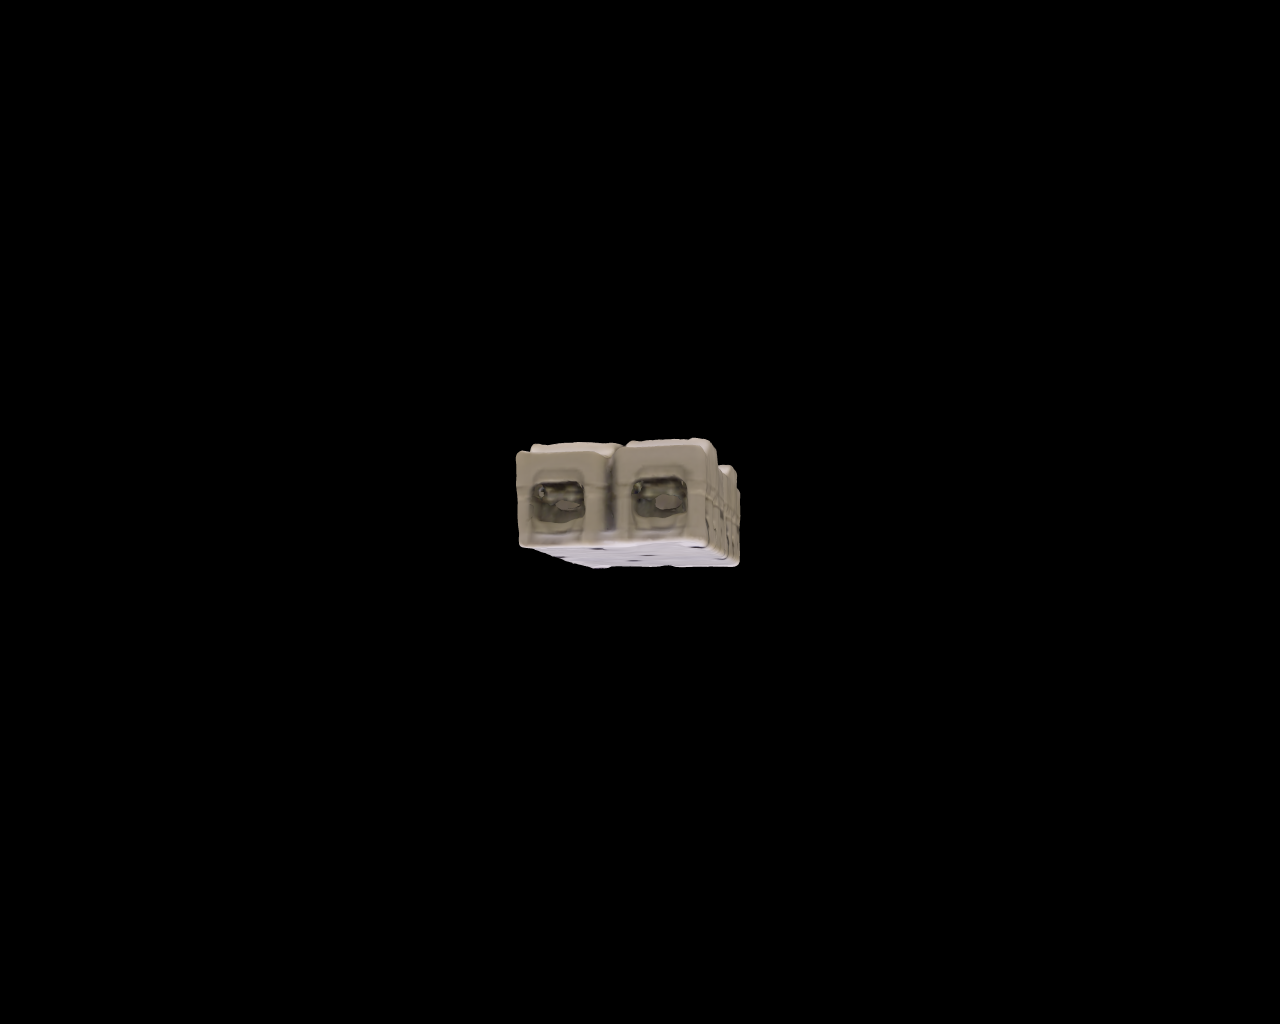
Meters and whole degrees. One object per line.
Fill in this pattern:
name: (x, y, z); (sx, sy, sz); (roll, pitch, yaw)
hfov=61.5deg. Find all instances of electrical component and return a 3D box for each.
electrical component: (0.001, -0.003, 0.650); (0.105, 0.060, 0.186); (-1, -7, 11)
